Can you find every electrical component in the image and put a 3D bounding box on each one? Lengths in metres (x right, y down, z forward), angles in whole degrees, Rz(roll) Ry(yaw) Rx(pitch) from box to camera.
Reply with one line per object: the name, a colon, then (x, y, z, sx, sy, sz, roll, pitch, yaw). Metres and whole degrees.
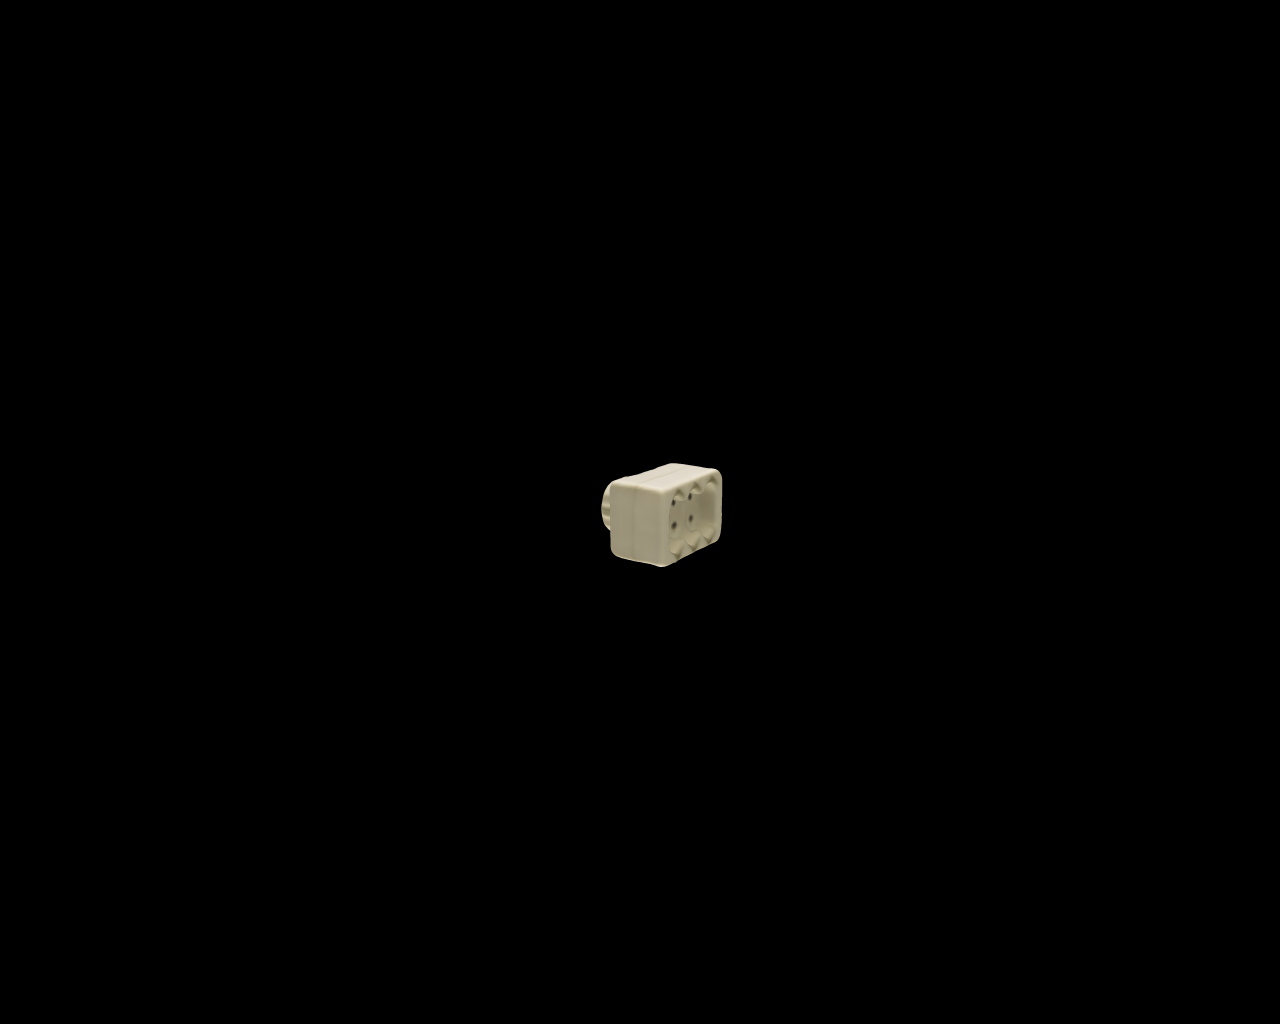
electrical component: (0.001, -0.003, 0.650, 0.077, 0.047, 0.066, 11, 19, 34)
